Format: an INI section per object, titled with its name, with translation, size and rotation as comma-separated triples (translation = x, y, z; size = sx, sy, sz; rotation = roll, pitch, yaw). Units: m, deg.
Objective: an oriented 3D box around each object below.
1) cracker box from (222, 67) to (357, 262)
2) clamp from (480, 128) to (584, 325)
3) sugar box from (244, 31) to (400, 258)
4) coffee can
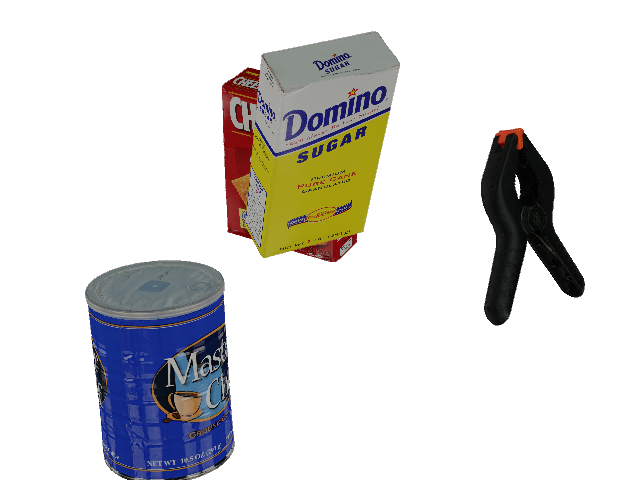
[cracker box]
translation = -0.038, -0.092, 1.338
size = 0.164, 0.214, 0.072
rotation = 17, 36, 24
[clamp]
translation = 0.174, -0.010, 0.947
size = 0.120, 0.171, 0.039
rotation = -26, 11, -40
[sugar box]
translation = -0.002, -0.067, 0.795
size = 0.093, 0.048, 0.176
rotation = -16, -35, -20
[coffee can]
translation = -0.121, 0.098, 0.814
size = 0.103, 0.140, 0.103
rotation = -2, 19, 0
